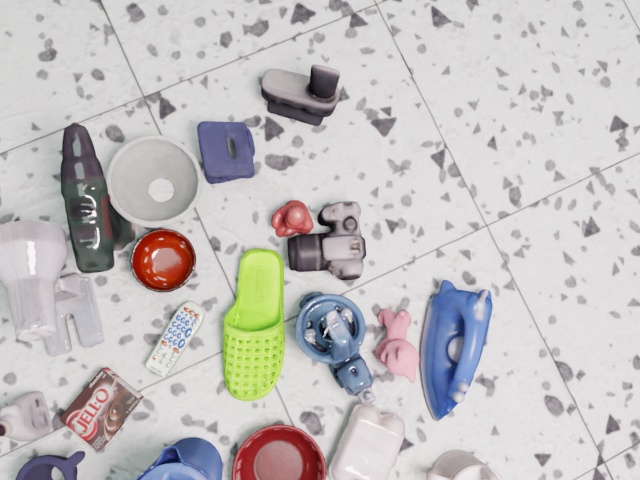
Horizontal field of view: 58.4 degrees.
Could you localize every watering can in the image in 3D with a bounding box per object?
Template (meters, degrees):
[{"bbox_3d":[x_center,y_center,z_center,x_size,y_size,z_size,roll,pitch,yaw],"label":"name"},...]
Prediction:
[{"bbox_3d":[0.269,0.425,0.962,0.173,0.194,0.101,-3,83,-6],"label":"watering can"}]

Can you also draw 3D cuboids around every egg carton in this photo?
[{"bbox_3d":[0.084,0.370,1.013,0.107,0.069,0.150,24,81,-2],"label":"egg carton"}]

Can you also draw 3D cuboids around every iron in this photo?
[{"bbox_3d":[0.250,0.203,1.016,0.118,0.141,0.258,13,81,-4],"label":"iron"}]

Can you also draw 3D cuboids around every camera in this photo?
[{"bbox_3d":[0.010,0.004,1.038,0.137,0.100,0.143,-4,83,-6],"label":"camera"}]

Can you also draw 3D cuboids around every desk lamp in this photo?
[{"bbox_3d":[-0.441,0.083,0.926,0.118,0.213,0.203,-16,84,-7],"label":"desk lamp"}]

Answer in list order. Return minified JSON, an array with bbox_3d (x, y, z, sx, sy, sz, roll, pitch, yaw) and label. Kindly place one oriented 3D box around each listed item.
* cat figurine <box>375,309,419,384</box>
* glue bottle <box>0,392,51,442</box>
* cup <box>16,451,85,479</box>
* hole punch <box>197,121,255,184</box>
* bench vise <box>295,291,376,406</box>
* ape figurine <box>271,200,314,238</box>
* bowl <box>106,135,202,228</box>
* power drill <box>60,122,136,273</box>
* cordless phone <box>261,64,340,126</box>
[{"bbox_3d":[0.141,0.186,1.019,0.067,0.117,0.128,4,82,-5],"label":"cat figurine"},{"bbox_3d":[-0.483,0.291,0.915,0.037,0.173,0.078,-15,84,-7],"label":"glue bottle"},{"bbox_3d":[-0.430,0.385,0.947,0.118,0.095,0.091,-41,88,-9],"label":"cup"},{"bbox_3d":[-0.169,-0.165,1.048,0.101,0.091,0.109,-11,84,-7],"label":"hole punch"},{"bbox_3d":[0.046,0.174,0.959,0.207,0.219,0.121,44,81,1],"label":"bench vise"},{"bbox_3d":[-0.047,-0.040,1.043,0.078,0.092,0.076,26,81,-1],"label":"ape figurine"},{"bbox_3d":[-0.293,-0.100,1.035,0.167,0.074,0.167,1,82,-6],"label":"bowl"},{"bbox_3d":[-0.371,-0.056,0.954,0.075,0.208,0.230,-8,83,-6],"label":"power drill"},{"bbox_3d":[-0.032,-0.286,1.030,0.147,0.185,0.094,11,82,-4],"label":"cordless phone"}]
